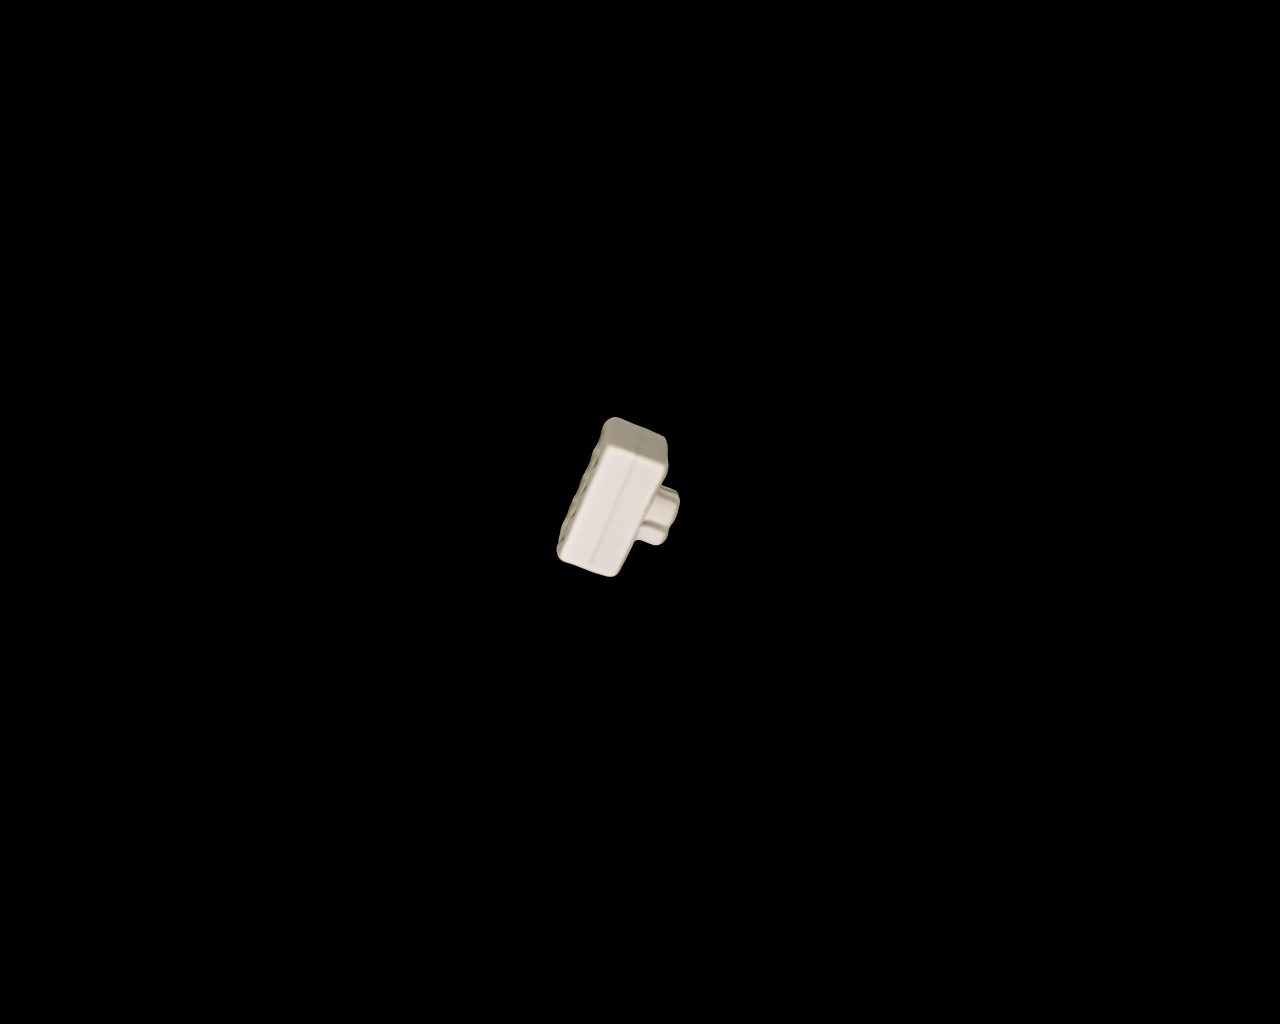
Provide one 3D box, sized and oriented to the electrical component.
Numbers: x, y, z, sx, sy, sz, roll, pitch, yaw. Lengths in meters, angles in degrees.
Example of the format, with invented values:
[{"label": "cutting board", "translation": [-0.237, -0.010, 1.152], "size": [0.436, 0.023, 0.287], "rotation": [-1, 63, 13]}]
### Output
[{"label": "electrical component", "translation": [0.001, -0.003, 0.650], "size": [0.076, 0.083, 0.047], "rotation": [20, 24, -9]}]
